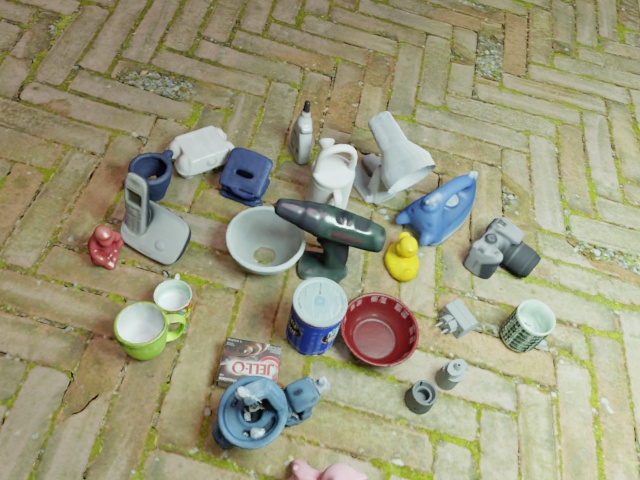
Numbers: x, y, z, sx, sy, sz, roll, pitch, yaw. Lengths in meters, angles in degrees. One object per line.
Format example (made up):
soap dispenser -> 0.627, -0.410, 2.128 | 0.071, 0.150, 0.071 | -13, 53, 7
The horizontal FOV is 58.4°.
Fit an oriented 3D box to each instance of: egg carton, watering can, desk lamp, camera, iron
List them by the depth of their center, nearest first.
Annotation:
watering can -> 0.024, -0.151, 1.287 | 0.101, 0.194, 0.172 | -24, 63, -24
camera -> 0.422, 0.028, 1.296 | 0.136, 0.101, 0.143 | 39, 58, 16
desk lamp -> 0.153, -0.176, 1.315 | 0.118, 0.213, 0.203 | -23, 63, -23
iron -> 0.301, -0.099, 1.335 | 0.259, 0.141, 0.118 | -35, 68, -28
egg carton -> -0.277, -0.205, 1.343 | 0.150, 0.069, 0.107 | -25, 64, -25

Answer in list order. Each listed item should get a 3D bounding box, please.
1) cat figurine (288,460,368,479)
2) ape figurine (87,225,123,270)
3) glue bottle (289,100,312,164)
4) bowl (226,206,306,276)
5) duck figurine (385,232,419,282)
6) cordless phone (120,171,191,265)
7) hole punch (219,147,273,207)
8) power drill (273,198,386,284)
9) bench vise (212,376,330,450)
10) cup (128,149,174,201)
cat figurine -> 0.009, 0.402, 0.954 | 0.127, 0.118, 0.067 | 18, 55, 2
ape figurine -> -0.436, 0.006, 1.157 | 0.076, 0.092, 0.078 | 40, 59, 17
glue bottle -> -0.040, -0.264, 1.364 | 0.037, 0.173, 0.078 | -11, 58, -17
bowl -> -0.118, 0.014, 1.221 | 0.167, 0.075, 0.167 | 5, 55, -7
duck figurine -> 0.188, 0.032, 1.258 | 0.077, 0.086, 0.104 | 1, 56, -9
cordless phone -> -0.334, -0.046, 1.154 | 0.147, 0.185, 0.094 | 26, 56, 8
hole punch -> -0.168, -0.144, 1.309 | 0.108, 0.091, 0.101 | 20, 55, 3
power drill -> 0.011, 0.004, 1.169 | 0.229, 0.208, 0.075 | 9, 55, -4
bench vise -> -0.085, 0.262, 0.969 | 0.208, 0.220, 0.121 | -35, 68, -28
cup -> -0.363, -0.140, 1.268 | 0.091, 0.095, 0.118 | 28, 56, 9
